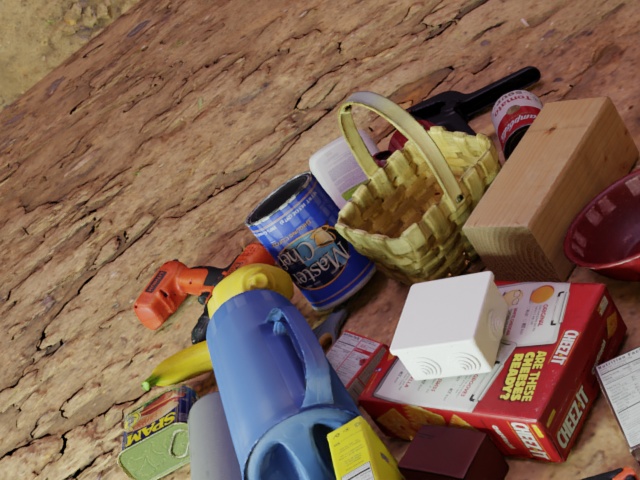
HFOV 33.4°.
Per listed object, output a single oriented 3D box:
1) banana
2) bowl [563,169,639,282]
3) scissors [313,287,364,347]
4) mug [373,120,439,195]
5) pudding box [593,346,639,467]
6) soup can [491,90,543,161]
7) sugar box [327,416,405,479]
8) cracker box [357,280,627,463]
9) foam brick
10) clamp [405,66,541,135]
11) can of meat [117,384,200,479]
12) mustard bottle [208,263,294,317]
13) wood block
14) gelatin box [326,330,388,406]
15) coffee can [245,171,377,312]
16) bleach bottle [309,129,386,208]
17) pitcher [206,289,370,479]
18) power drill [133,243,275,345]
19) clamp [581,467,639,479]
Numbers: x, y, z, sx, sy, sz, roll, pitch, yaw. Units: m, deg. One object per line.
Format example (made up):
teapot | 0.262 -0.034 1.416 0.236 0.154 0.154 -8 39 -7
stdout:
banana | -0.124 0.144 1.311 0.197 0.037 0.070 -20 20 -8
bowl | 0.324 -0.010 1.049 0.162 0.055 0.162 -35 19 14
scissors | 0.006 0.098 1.289 0.096 0.016 0.201 -16 32 34
mug | 0.124 -0.105 1.376 0.117 0.093 0.081 -9 23 -8
pudding box | 0.292 0.134 0.906 0.090 0.039 0.113 -29 28 14
soup can | 0.252 -0.135 1.315 0.068 0.068 0.102 -27 29 15
sugar box | 0.058 0.245 0.937 0.048 0.093 0.176 -33 30 7
cracker box | 0.164 0.121 1.029 0.214 0.072 0.164 -1 45 45
foam brick | 0.121 0.206 0.969 0.078 0.051 0.053 -1 43 46
clamp | 0.196 -0.180 1.472 0.164 0.036 0.210 -48 30 -22
can of meat | -0.185 0.227 1.263 0.102 0.057 0.084 -29 27 10
mustard bottle | -0.081 0.067 1.276 0.096 0.058 0.192 -8 -12 -11
wood block | 0.256 -0.055 1.170 0.091 0.090 0.205 0 45 49
gelatin box | 0.031 0.146 1.177 0.089 0.030 0.073 -49 30 -18
coffee can | -0.009 0.002 1.296 0.103 0.140 0.103 -36 15 11
bleach bottle | 0.055 -0.055 1.415 0.102 0.068 0.251 -32 31 9
pitcher | -0.040 0.147 1.101 0.149 0.145 0.243 -41 35 7
power drill | -0.166 0.082 1.456 0.188 0.057 0.184 -5 38 39
clamp | 0.185 0.243 0.860 0.171 0.039 0.120 -39 33 -18
